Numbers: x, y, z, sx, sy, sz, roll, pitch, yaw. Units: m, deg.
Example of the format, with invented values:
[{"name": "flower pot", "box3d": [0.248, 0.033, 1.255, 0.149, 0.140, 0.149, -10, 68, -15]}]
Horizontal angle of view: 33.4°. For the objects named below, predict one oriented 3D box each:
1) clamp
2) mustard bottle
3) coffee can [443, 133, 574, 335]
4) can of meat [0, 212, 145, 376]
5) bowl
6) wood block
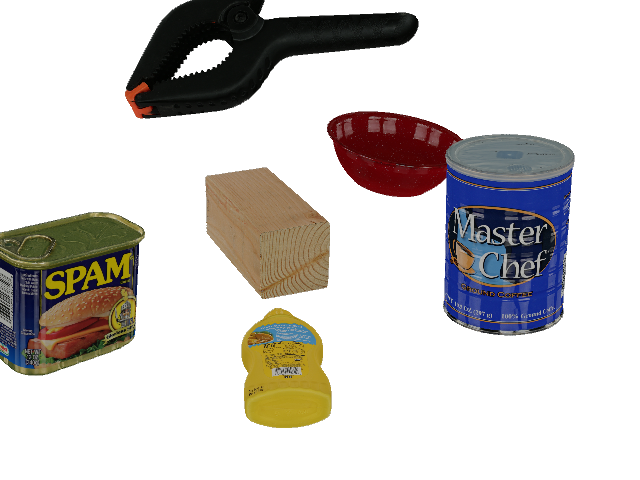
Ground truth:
[{"name": "clamp", "box3d": [-0.045, -0.150, 0.778, 0.165, 0.210, 0.036, 44, -11, 23]}, {"name": "mustard bottle", "box3d": [-0.044, 0.137, 1.240, 0.096, 0.058, 0.191, -3, 30, -5]}, {"name": "coffee can", "box3d": [0.154, -0.007, 0.887, 0.103, 0.140, 0.103, -2, 23, 0]}, {"name": "can of meat", "box3d": [-0.171, 0.035, 0.723, 0.058, 0.084, 0.101, 24, 28, 37]}, {"name": "bowl", "box3d": [0.083, -0.093, 1.211, 0.162, 0.055, 0.162, 7, 27, -4]}, {"name": "wood block", "box3d": [-0.071, -0.014, 1.354, 0.090, 0.090, 0.206, -9, 26, -22]}]
